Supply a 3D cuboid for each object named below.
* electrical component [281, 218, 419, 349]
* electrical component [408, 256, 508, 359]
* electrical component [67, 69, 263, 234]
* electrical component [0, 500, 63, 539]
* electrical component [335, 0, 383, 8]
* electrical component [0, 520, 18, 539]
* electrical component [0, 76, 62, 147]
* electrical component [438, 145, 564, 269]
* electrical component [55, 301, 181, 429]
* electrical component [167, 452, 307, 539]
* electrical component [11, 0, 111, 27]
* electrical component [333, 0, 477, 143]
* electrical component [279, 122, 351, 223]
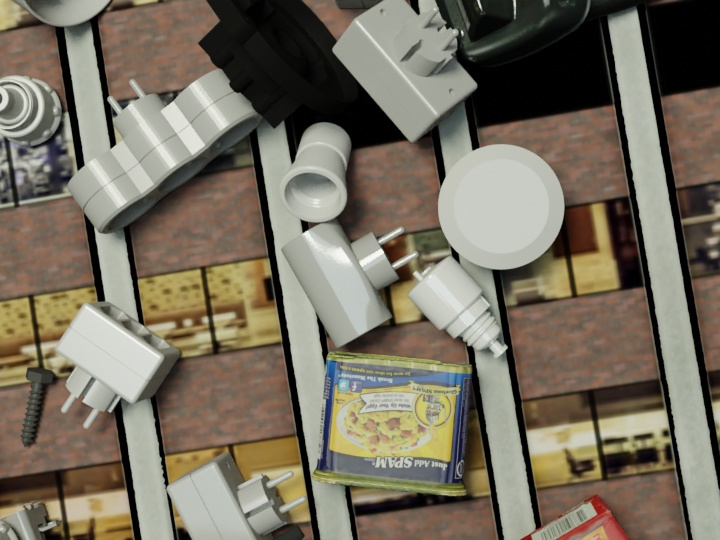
[{"bbox_3d":[0.000,0.000,0.719,0.079,0.044,0.077,-30,87,4],"label":"electrical component"},{"bbox_3d":[0.067,0.026,0.715,0.040,0.040,0.078,-43,87,3],"label":"electrical component"},{"bbox_3d":[-0.141,-0.094,0.728,0.138,0.052,0.073,-36,86,4],"label":"electrical component"},{"bbox_3d":[-0.233,0.196,0.737,0.081,0.042,0.063,-23,84,3],"label":"electrical component"},{"bbox_3d":[-0.017,-0.214,0.721,0.077,0.047,0.065,1,89,5],"label":"electrical component"},{"bbox_3d":[-0.250,0.185,0.686,0.048,0.062,0.048,-1,84,7],"label":"electrical component"},{"bbox_3d":[-0.235,-0.111,0.730,0.048,0.062,0.048,0,89,5],"label":"electrical component"},{"bbox_3d":[0.092,-0.040,0.708,0.080,0.051,0.080,0,89,5],"label":"electrical component"},{"bbox_3d":[-0.174,0.071,0.731,0.066,0.047,0.076,34,92,5],"label":"electrical component"},{"bbox_3d":[-0.073,0.161,0.721,0.076,0.047,0.083,-28,87,4],"label":"electrical component"},{"bbox_3d":[-0.205,-0.218,0.715,0.064,0.099,0.099,29,92,11],"label":"electrical component"},{"bbox_3d":[0.038,-0.140,0.695,0.083,0.076,0.047,49,55,1],"label":"electrical component"},{"bbox_3d":[-0.026,-0.068,0.711,0.044,0.065,0.044,4,130,5],"label":"electrical component"}]
